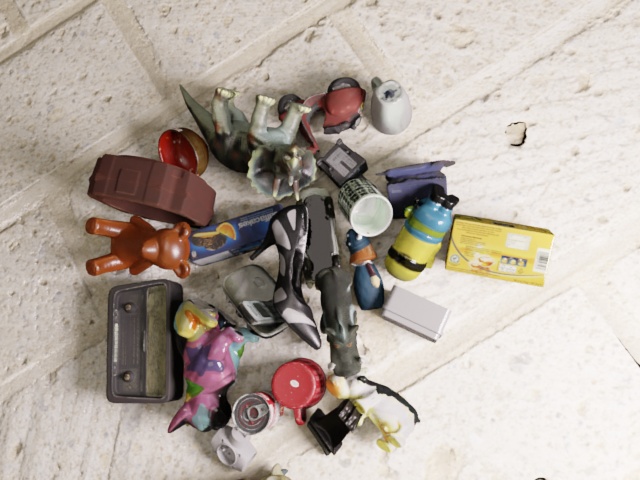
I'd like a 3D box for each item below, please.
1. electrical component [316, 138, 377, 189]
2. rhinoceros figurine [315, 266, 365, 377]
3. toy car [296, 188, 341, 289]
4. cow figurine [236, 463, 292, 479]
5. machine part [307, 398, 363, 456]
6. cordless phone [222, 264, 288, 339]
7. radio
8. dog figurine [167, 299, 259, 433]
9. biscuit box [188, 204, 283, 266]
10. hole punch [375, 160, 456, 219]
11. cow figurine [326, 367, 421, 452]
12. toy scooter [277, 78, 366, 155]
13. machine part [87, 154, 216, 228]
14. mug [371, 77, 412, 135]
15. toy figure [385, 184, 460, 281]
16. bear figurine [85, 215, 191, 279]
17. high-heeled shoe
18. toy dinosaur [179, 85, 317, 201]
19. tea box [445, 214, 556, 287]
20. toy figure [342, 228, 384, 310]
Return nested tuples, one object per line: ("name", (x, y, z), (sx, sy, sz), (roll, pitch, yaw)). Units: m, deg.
("electrical component", (0.057, -0.132, 1.053), (0.075, 0.047, 0.119), (-42, 72, 0))
("rhinoceros figurine", (0.037, 0.140, 0.935), (0.073, 0.112, 0.190), (-7, 84, -6))
("toy car", (-0.002, -0.003, 1.031), (0.074, 0.056, 0.201), (-7, 78, 2))
("cow figurine", (-0.128, 0.449, 0.928), (0.195, 0.127, 0.085), (-21, 74, 20))
("machine part", (0.023, 0.320, 0.925), (0.039, 0.139, 0.084), (-14, 65, -38))
("cordless phone", (-0.127, 0.108, 0.960), (0.089, 0.184, 0.147), (-42, 75, 4))
("radio", (-0.336, 0.195, 1.034), (0.131, 0.073, 0.229), (-5, 76, 9))
("dog figurine", (-0.224, 0.241, 0.990), (0.192, 0.108, 0.219), (29, 87, 14))
("biscuit box", (-0.157, -0.009, 1.055), (0.203, 0.059, 0.063), (-17, 75, 6))
("hole punch", (0.178, -0.092, 0.992), (0.142, 0.115, 0.092), (-5, 85, 9))
("cow figurine", (0.094, 0.278, 0.938), (0.167, 0.068, 0.098), (42, 51, 14))
("toy scooter", (0.009, -0.239, 1.071), (0.184, 0.075, 0.135), (-13, 75, 10))
("machine part", (-0.315, -0.091, 1.028), (0.201, 0.201, 0.087), (10, 79, 12))
("mug", (0.133, -0.271, 1.039), (0.081, 0.107, 0.109), (-24, 77, 2))
("toy figure", (0.175, -0.008, 0.953), (0.082, 0.089, 0.180), (45, 125, 28))
("bear figurine", (-0.342, 0.017, 1.025), (0.196, 0.132, 0.120), (7, 97, 40))
("high-heeled shoe", (-0.026, 0.058, 0.947), (0.145, 0.086, 0.249), (-39, 69, 7))
("toy dinosaur", (-0.149, -0.194, 1.060), (0.405, 0.131, 0.192), (20, 103, 38))
("tea box", (0.313, 0.017, 0.948), (0.170, 0.068, 0.098), (12, 103, 13))
("toy figure", (0.082, 0.053, 1.000), (0.064, 0.057, 0.154), (-16, 77, 30))
